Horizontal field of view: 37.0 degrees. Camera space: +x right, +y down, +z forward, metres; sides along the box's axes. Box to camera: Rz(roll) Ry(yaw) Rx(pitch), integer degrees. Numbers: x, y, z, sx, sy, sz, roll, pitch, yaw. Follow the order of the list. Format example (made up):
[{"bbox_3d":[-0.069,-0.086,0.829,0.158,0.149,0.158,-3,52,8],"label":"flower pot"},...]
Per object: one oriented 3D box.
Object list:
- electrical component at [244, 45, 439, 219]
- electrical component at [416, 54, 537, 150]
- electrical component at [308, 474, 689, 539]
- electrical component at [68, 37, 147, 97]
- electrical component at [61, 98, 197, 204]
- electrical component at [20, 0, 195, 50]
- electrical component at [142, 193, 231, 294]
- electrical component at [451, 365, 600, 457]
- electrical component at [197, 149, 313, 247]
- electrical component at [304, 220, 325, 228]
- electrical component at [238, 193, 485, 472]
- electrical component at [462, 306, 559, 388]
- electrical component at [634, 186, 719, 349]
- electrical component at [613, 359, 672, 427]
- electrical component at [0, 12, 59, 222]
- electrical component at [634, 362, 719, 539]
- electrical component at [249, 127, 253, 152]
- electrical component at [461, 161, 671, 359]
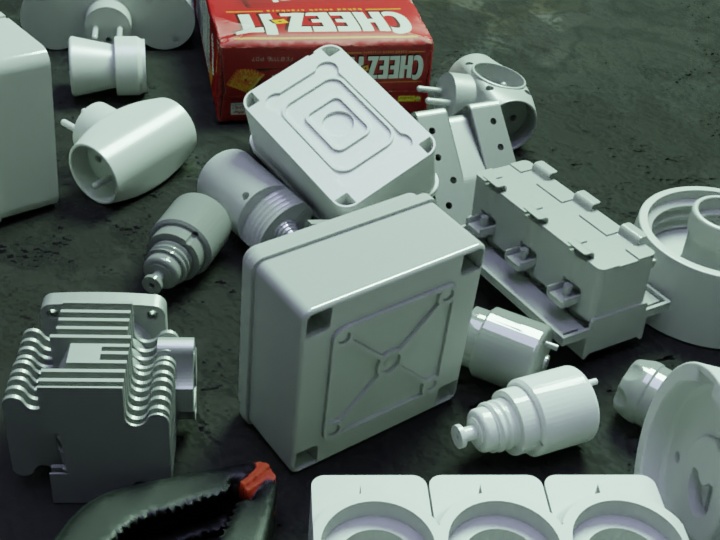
[{"bbox_3d":[-0.012,-0.076,0.677,0.078,0.057,0.113,-35,64,-15],"label":"electrical component"},{"bbox_3d":[0.081,-0.127,0.802,0.079,0.044,0.077,2,35,-23],"label":"electrical component"},{"bbox_3d":[0.055,0.132,0.440,0.150,0.061,0.089,1,37,-5],"label":"electrical component"},{"bbox_3d":[-0.190,-0.154,0.811,0.055,0.045,0.045,-3,37,-11],"label":"electrical component"},{"bbox_3d":[-0.165,-0.088,0.722,0.079,0.043,0.077,28,44,21],"label":"electrical component"},{"bbox_3d":[-0.203,-0.203,0.869,0.138,0.052,0.073,-2,37,-9],"label":"electrical component"},{"bbox_3d":[-0.106,-0.013,0.635,0.040,0.040,0.078,13,38,11],"label":"electrical component"},{"bbox_3d":[0.083,0.074,0.540,0.078,0.040,0.040,-12,40,-21],"label":"electrical component"},{"bbox_3d":[-0.063,-0.038,0.672,0.043,0.043,0.081,-21,44,-30],"label":"electrical component"},{"bbox_3d":[0.000,0.000,0.613,0.057,0.058,0.078,-1,13,-14],"label":"electrical component"},{"bbox_3d":[-0.001,0.030,0.533,0.109,0.108,0.056,-21,46,-30],"label":"electrical component"},{"bbox_3d":[0.068,0.039,0.585,0.078,0.040,0.040,20,39,20],"label":"electrical component"},{"bbox_3d":[0.215,-0.010,0.650,0.108,0.060,0.108,3,37,-2],"label":"electrical component"},{"bbox_3d":[0.165,0.073,0.557,0.061,0.035,0.035,29,43,26],"label":"electrical component"},{"bbox_3d":[-0.234,-0.094,0.669,0.057,0.113,0.078,-21,44,-35],"label":"electrical component"},{"bbox_3d":[0.167,0.097,0.467,0.060,0.108,0.108,8,36,-6],"label":"electrical component"},{"bbox_3d":[-0.029,-0.105,0.764,0.077,0.044,0.079,13,37,11],"label":"electrical component"},{"bbox_3d":[0.115,-0.012,0.635,0.079,0.063,0.121,-16,38,-26],"label":"electrical component"}]
